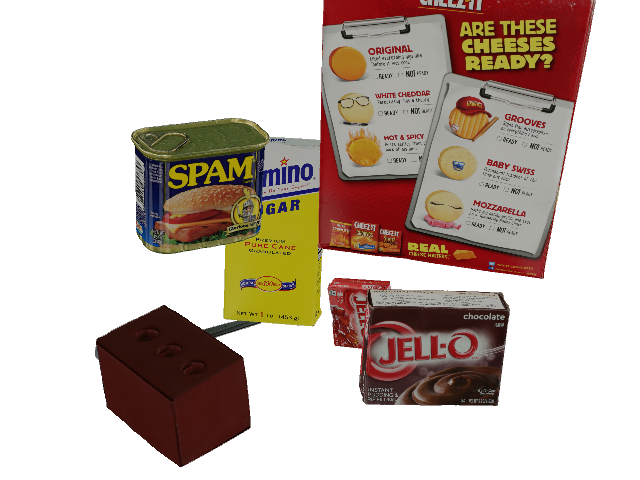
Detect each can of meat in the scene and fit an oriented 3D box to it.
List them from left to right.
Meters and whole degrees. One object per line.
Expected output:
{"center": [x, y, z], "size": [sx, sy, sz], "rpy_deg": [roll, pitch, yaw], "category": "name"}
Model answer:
{"center": [-0.093, -0.042, 0.822], "size": [0.101, 0.084, 0.057], "rpy_deg": [-10, 30, -26], "category": "can of meat"}

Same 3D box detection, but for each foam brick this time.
{"center": [-0.086, 0.083, 0.621], "size": [0.052, 0.051, 0.078], "rpy_deg": [-27, 39, -36], "category": "foam brick"}

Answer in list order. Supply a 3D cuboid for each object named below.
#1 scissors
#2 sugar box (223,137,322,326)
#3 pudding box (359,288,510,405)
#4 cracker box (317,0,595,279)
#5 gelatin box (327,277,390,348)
{"center": [-0.141, 0.117, 1.159], "size": [0.201, 0.016, 0.096], "rpy_deg": [-5, 29, -23], "category": "scissors"}
{"center": [-0.044, -0.010, 1.025], "size": [0.093, 0.176, 0.048], "rpy_deg": [3, 15, 8], "category": "sugar box"}
{"center": [0.090, 0.086, 0.859], "size": [0.113, 0.090, 0.039], "rpy_deg": [0, 26, -5], "category": "pudding box"}
{"center": [0.085, -0.085, 0.716], "size": [0.164, 0.214, 0.072], "rpy_deg": [8, 37, 9], "category": "cracker box"}
{"center": [0.051, 0.091, 1.323], "size": [0.073, 0.089, 0.030], "rpy_deg": [4, 29, 20], "category": "gelatin box"}
